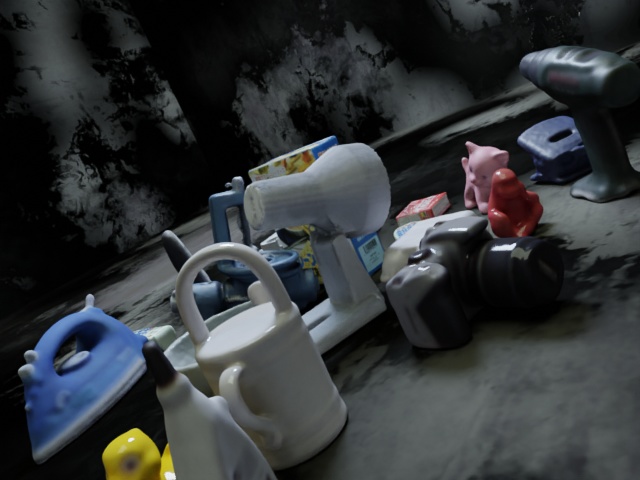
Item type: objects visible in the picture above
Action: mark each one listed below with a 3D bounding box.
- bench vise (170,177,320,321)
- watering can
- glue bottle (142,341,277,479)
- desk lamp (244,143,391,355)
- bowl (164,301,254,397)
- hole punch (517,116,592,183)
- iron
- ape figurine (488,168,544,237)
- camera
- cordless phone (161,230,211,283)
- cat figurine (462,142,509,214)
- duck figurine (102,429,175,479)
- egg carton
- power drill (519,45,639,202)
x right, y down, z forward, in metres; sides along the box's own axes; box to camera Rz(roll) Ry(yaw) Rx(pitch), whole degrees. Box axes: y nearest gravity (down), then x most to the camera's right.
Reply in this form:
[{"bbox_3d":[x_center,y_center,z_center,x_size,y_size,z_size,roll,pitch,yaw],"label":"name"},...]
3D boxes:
[{"bbox_3d":[-0.127,0.033,0.831,0.208,0.220,0.121,-29,13,-20],"label":"bench vise"},{"bbox_3d":[-0.060,0.092,0.513,0.101,0.194,0.172,-26,12,-9],"label":"watering can"},{"bbox_3d":[-0.072,0.141,0.377,0.037,0.173,0.078,-21,13,15],"label":"glue bottle"},{"bbox_3d":[0.007,0.003,0.720,0.204,0.214,0.117,-31,14,-30],"label":"desk lamp"},{"bbox_3d":[-0.100,0.138,0.681,0.167,0.075,0.167,-23,12,6],"label":"bowl"},{"bbox_3d":[0.394,-0.151,0.927,0.109,0.091,0.101,-26,12,-9],"label":"hole punch"},{"bbox_3d":[-0.357,0.182,0.822,0.118,0.141,0.258,-21,12,14],"label":"iron"},{"bbox_3d":[0.254,-0.051,0.765,0.078,0.092,0.076,-24,12,0],"label":"ape figurine"},{"bbox_3d":[0.157,0.032,0.575,0.143,0.101,0.136,-32,15,-33],"label":"camera"},{"bbox_3d":[-0.202,0.061,0.941,0.094,0.185,0.147,-27,13,-14],"label":"cordless phone"},{"bbox_3d":[0.266,-0.110,0.936,0.067,0.118,0.127,-25,12,-4],"label":"cat figurine"},{"bbox_3d":[-0.145,0.198,0.479,0.077,0.086,0.105,-20,13,19],"label":"duck figurine"},{"bbox_3d":[0.148,0.018,0.727,0.107,0.069,0.151,-13,16,42],"label":"egg carton"},{"bbox_3d":[0.356,-0.163,0.773,0.075,0.208,0.229,-24,12,-2],"label":"power drill"}]
